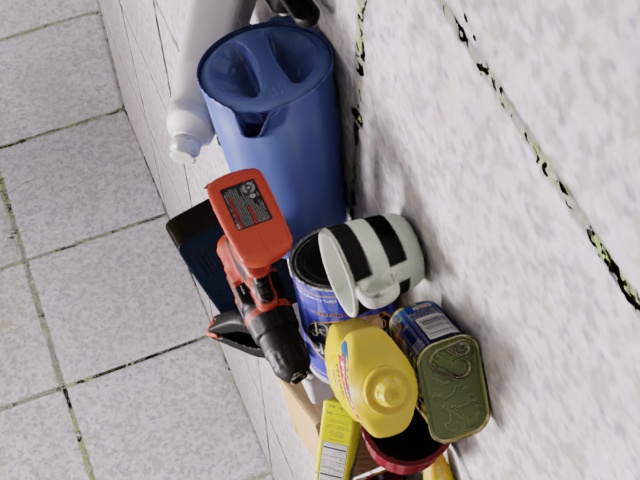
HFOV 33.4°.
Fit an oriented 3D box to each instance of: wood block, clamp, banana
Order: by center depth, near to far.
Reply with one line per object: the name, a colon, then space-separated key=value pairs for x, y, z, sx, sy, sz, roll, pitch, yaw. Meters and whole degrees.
clamp: x=-0.041 y=-0.271 z=1.037 sx=0.172 sy=0.039 sz=0.120 roll=-136 pitch=36 yaw=-68
banana: x=0.127 y=0.297 z=1.177 sx=0.198 sy=0.037 sz=0.070 roll=89 pitch=157 yaw=-57
clamp: x=-0.062 y=0.124 z=1.419 sx=0.164 sy=0.210 sz=0.036 roll=71 pitch=-142 yaw=-50
wood block: x=0.019 y=0.243 z=1.466 sx=0.206 sy=0.090 sz=0.091 roll=-146 pitch=38 yaw=-72

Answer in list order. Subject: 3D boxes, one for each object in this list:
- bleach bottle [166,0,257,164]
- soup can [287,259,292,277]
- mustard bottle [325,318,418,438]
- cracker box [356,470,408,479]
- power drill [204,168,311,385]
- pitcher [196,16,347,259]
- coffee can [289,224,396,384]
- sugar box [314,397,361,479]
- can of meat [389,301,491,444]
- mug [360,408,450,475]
bleach bottle: x=-0.116 y=-0.201 z=1.121 sx=0.102 sy=0.068 sz=0.250 roll=82 pitch=-162 yaw=-68
soup can: x=-0.008 y=0.002 z=1.252 sx=0.102 sy=0.068 sz=0.068 roll=82 pitch=164 yaw=-46
mustard bottle: x=0.047 y=0.123 z=0.940 sx=0.192 sy=0.058 sz=0.096 roll=180 pitch=78 yaw=-82
cracker box: x=0.105 y=0.392 z=1.284 sx=0.164 sy=0.072 sz=0.214 roll=27 pitch=-137 yaw=-84
power drill: x=-0.059 y=0.033 z=1.047 sx=0.188 sy=0.057 sz=0.184 roll=91 pitch=154 yaw=-58
pitcher: x=-0.036 y=-0.102 z=1.111 sx=0.145 sy=0.149 sz=0.243 roll=42 pitch=157 yaw=36
coffee can: x=0.028 y=0.069 z=1.106 sx=0.103 sy=0.102 sz=0.140 roll=-123 pitch=18 yaw=-49
sugar box: x=0.025 y=0.236 z=1.279 sx=0.093 sy=0.048 sz=0.176 roll=-64 pitch=-20 yaw=-59
can of meat: x=0.104 y=0.114 z=0.946 sx=0.084 sy=0.057 sz=0.102 roll=-126 pitch=21 yaw=-63
mug: x=0.085 y=0.178 z=1.074 sx=0.081 sy=0.093 sz=0.117 roll=85 pitch=178 yaw=-67
